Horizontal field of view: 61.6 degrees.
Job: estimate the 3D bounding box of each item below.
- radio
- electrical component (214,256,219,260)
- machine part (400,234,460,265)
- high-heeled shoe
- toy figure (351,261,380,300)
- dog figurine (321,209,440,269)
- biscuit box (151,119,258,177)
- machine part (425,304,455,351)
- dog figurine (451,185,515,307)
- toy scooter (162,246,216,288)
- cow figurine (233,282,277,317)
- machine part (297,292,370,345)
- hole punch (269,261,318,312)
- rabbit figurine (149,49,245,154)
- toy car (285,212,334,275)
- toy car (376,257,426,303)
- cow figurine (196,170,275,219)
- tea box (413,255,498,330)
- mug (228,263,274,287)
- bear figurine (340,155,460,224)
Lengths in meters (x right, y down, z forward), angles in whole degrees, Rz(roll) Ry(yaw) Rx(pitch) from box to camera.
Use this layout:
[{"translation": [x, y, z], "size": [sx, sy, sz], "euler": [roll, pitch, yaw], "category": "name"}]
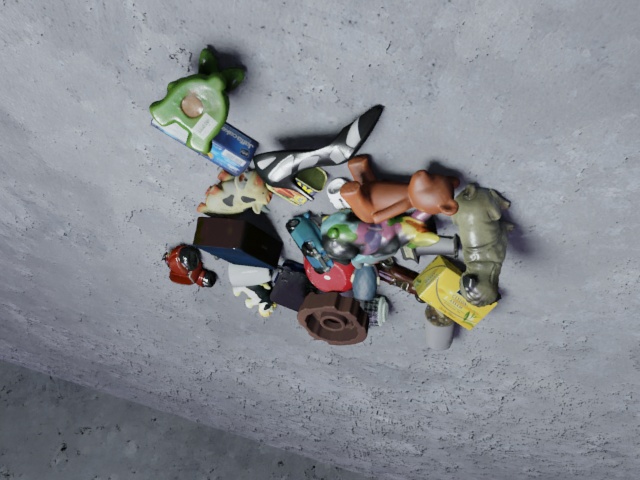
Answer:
[{"translation": [-0.191, 0.010, 1.262], "size": [0.131, 0.073, 0.229], "euler": [6, 167, 20], "category": "radio"}, {"translation": [-0.270, 0.025, 1.429], "size": [0.063, 0.021, 0.093], "euler": [7, 144, 16], "category": "electrical component"}, {"translation": [0.239, 0.018, 1.187], "size": [0.139, 0.039, 0.084], "euler": [-3, 131, 30], "category": "machine part"}, {"translation": [-0.010, -0.181, 0.984], "size": [0.145, 0.086, 0.248], "euler": [41, 111, -1], "category": "high-heeled shoe"}, {"translation": [0.106, 0.061, 1.241], "size": [0.064, 0.154, 0.058], "euler": [2, -173, -22], "category": "toy figure"}, {"translation": [0.135, -0.018, 1.109], "size": [0.219, 0.108, 0.191], "euler": [-16, 158, 35], "category": "dog figurine"}, {"translation": [-0.225, -0.209, 1.062], "size": [0.202, 0.063, 0.059], "euler": [30, 142, -18], "category": "biscuit box"}, {"translation": [0.308, 0.221, 1.379], "size": [0.079, 0.079, 0.243], "euler": [7, 149, 15], "category": "machine part"}, {"translation": [0.298, 0.012, 1.020], "size": [0.121, 0.190, 0.172], "euler": [-18, 130, 40], "category": "dog figurine"}, {"translation": [-0.386, 0.078, 1.511], "size": [0.135, 0.075, 0.183], "euler": [3, 147, 22], "category": "toy scooter"}, {"translation": [-0.165, 0.155, 1.526], "size": [0.098, 0.068, 0.167], "euler": [-13, 136, 28], "category": "cow figurine"}, {"translation": [0.035, 0.195, 1.329], "size": [0.179, 0.056, 0.179], "euler": [12, 140, 10], "category": "machine part"}, {"translation": [-0.063, 0.113, 1.420], "size": [0.142, 0.092, 0.115], "euler": [25, 115, -5], "category": "hole punch"}, {"translation": [-0.213, -0.251, 0.943], "size": [0.121, 0.170, 0.159], "euler": [28, 102, -17], "category": "rabbit figurine"}, {"translation": [-0.002, -0.004, 1.200], "size": [0.103, 0.162, 0.109], "euler": [-36, 125, -4], "category": "toy car"}, {"translation": [0.206, 0.099, 1.299], "size": [0.202, 0.053, 0.089], "euler": [25, 141, -9], "category": "toy car"}, {"translation": [-0.179, -0.093, 1.178], "size": [0.127, 0.085, 0.195], "euler": [30, 146, -19], "category": "cow figurine"}, {"translation": [0.310, 0.121, 1.235], "size": [0.169, 0.068, 0.098], "euler": [32, 110, -19], "category": "tea box"}, {"translation": [-0.180, 0.070, 1.415], "size": [0.107, 0.081, 0.109], "euler": [-2, 119, 11], "category": "mug"}, {"translation": [0.154, -0.095, 1.003], "size": [0.196, 0.120, 0.131], "euler": [-9, 133, 30], "category": "bear figurine"}]
